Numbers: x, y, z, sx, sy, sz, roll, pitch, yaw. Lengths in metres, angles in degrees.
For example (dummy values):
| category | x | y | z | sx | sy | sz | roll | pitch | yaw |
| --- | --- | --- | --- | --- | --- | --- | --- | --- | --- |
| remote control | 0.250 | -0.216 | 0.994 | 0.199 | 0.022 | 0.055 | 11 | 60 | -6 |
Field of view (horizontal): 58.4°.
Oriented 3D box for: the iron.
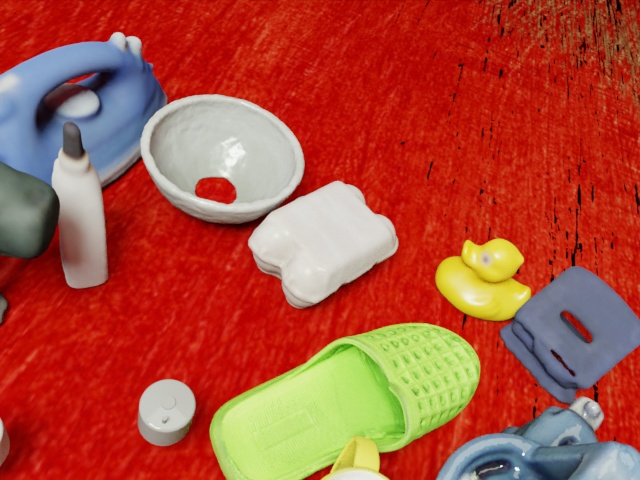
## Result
| category | x | y | z | sx | sy | sz | roll | pitch | yaw |
| --- | --- | --- | --- | --- | --- | --- | --- | --- | --- |
| iron | -0.241 | -0.140 | 0.571 | 0.118 | 0.141 | 0.259 | 35 | 50 | 9 |

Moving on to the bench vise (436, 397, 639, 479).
| category | x | y | z | sx | sy | sz | roll | pitch | yaw |
| --- | --- | --- | --- | --- | --- | --- | --- | --- | --- |
| bench vise | 0.161 | 0.171 | 0.424 | 0.121 | 0.219 | 0.208 | 31 | 50 | 6 |

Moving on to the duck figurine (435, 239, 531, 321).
| category | x | y | z | sx | sy | sz | roll | pitch | yaw |
| --- | --- | --- | --- | --- | --- | --- | --- | --- | --- |
| duck figurine | 0.189 | 0.037 | 0.627 | 0.104 | 0.086 | 0.077 | 26 | 49 | 1 |

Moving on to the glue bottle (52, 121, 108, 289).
| category | x | y | z | sx | sy | sz | roll | pitch | yaw |
| --- | --- | --- | --- | --- | --- | --- | --- | --- | --- |
| glue bottle | -0.204 | -0.033 | 0.481 | 0.037 | 0.173 | 0.078 | -11 | 58 | -27 |

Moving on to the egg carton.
| category | x | y | z | sx | sy | sz | roll | pitch | yaw |
| --- | --- | --- | --- | --- | --- | --- | --- | --- | --- |
| egg carton | 0.005 | 0.002 | 0.598 | 0.151 | 0.069 | 0.107 | -30 | 68 | -35 |

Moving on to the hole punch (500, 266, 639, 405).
| category | x | y | z | sx | sy | sz | roll | pitch | yaw |
| --- | --- | --- | --- | --- | --- | --- | --- | --- | --- |
| hole punch | 0.266 | 0.099 | 0.603 | 0.101 | 0.091 | 0.108 | -27 | 66 | -34 |

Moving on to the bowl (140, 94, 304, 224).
| category | x | y | z | sx | sy | sz | roll | pitch | yaw |
| --- | --- | --- | --- | --- | --- | --- | --- | --- | --- |
| bowl | -0.105 | -0.075 | 0.614 | 0.168 | 0.074 | 0.167 | 10 | 51 | -12 |

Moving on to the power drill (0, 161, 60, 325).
| category | x | y | z | sx | sy | sz | roll | pitch | yaw |
| --- | --- | --- | --- | --- | --- | --- | --- | --- | --- |
| power drill | -0.304 | -0.006 | 0.399 | 0.230 | 0.208 | 0.075 | 9 | 51 | -13 |
